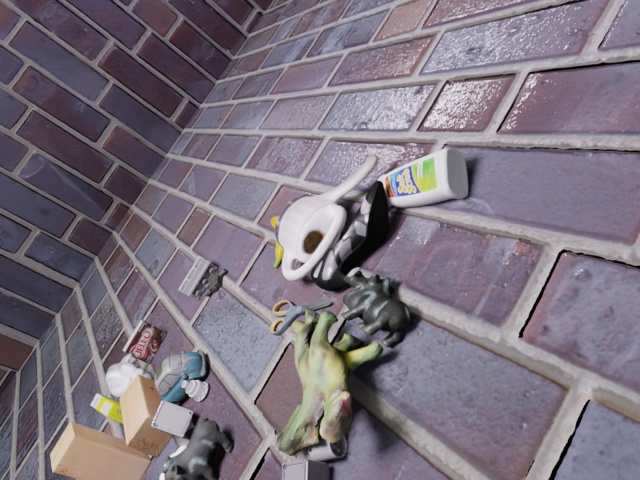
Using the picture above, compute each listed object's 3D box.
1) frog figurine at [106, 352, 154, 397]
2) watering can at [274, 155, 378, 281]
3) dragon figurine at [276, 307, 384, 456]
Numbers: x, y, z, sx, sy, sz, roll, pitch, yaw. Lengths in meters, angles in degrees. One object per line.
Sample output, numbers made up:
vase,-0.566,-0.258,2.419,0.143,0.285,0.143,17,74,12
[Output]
frog figurine,-0.556,0.424,1.512,0.161,0.123,0.135,34,121,52
watering can,0.004,-0.062,1.239,0.349,0.103,0.226,-57,29,-4
dragon figurine,-0.023,0.258,0.932,0.246,0.121,0.407,-61,14,-18
